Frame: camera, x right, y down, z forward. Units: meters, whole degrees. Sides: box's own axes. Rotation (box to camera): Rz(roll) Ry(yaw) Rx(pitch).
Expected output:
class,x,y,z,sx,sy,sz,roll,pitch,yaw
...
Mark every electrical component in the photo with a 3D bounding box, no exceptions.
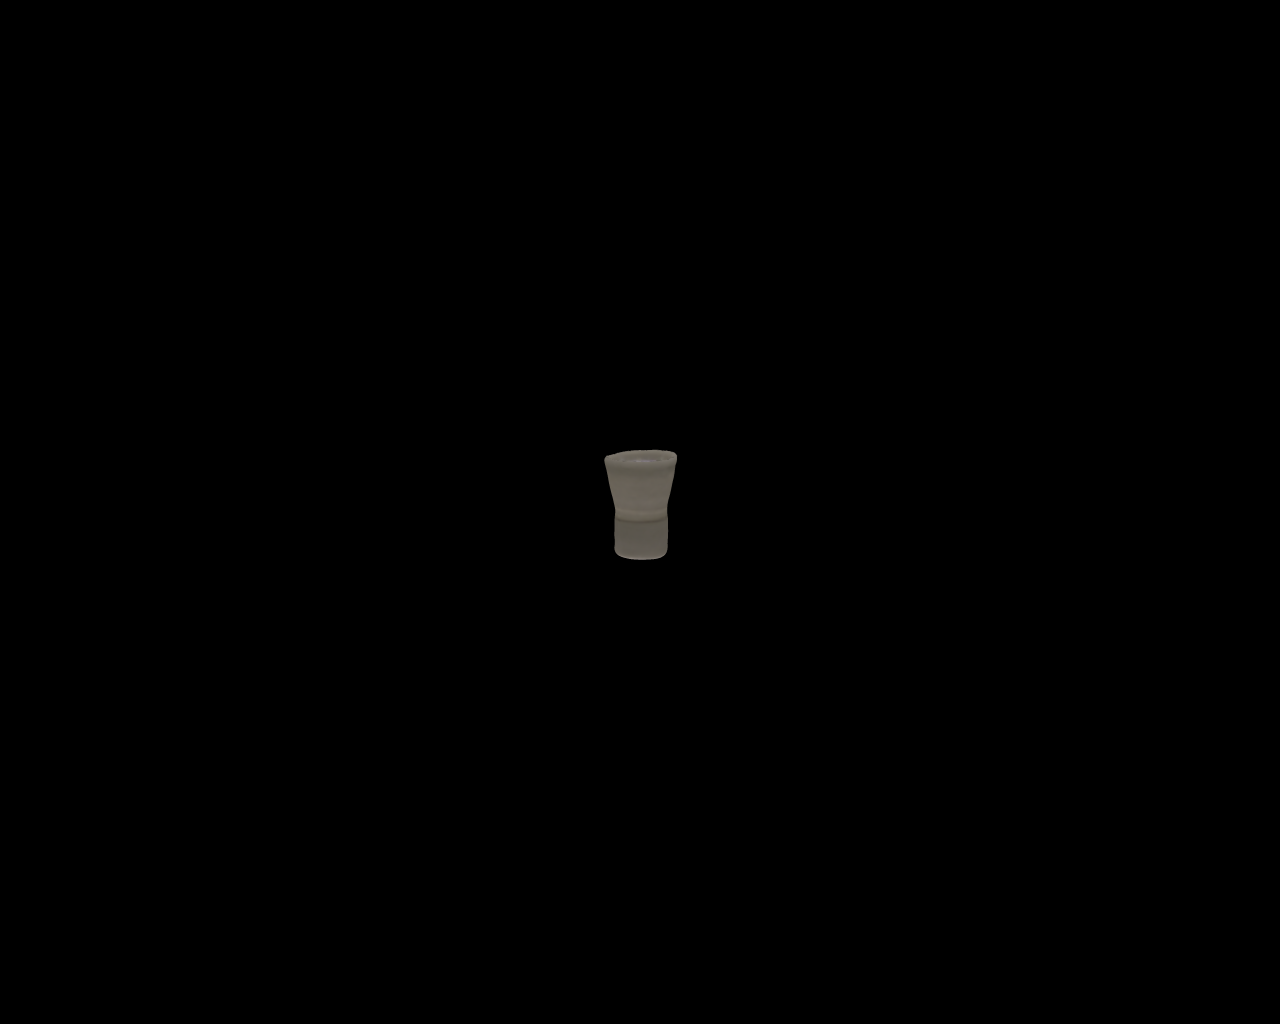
class,x,y,z,sx,sy,sz,roll,pitch,yaw
electrical component,0.001,-0.003,0.650,0.044,0.065,0.044,0,13,0
